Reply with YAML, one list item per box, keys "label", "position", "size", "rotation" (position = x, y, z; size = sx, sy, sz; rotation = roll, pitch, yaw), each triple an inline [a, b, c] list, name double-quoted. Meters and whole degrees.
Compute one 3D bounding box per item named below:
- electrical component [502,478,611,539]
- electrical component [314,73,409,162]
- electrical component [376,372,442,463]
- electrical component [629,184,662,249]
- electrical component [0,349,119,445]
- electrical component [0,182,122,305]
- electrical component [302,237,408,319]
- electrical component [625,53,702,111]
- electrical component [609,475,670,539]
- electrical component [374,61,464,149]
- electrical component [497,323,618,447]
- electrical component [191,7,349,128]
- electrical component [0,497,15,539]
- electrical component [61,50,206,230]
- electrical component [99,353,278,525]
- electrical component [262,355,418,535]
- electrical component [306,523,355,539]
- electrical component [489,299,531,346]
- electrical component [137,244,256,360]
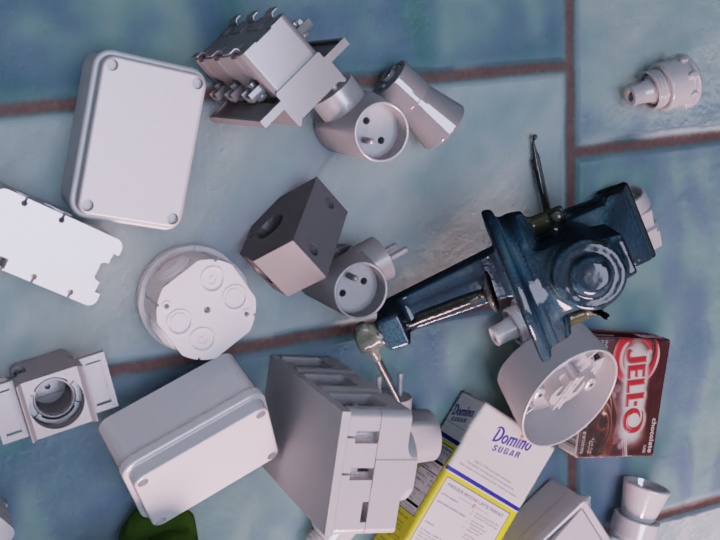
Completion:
- label: "electrical component"
  position: [0.179, 0.239, 0.967]
  size: [0.096, 0.061, 0.061]
  rotation: [-40, 114, -13]
- label: "electrical component"
  position: [-0.010, -0.118, 0.794]
  size: [0.043, 0.077, 0.079]
  rotation: [-44, 115, -11]
- label: "electrical component"
  position: [0.023, 0.122, 0.878]
  size: [0.077, 0.044, 0.079]
  rotation: [-4, 102, -25]
- label: "electrical component"
  position: [0.232, -0.042, 0.942]
  size: [0.066, 0.048, 0.055]
  rotation: [-27, 119, -18]
- label: "electrical component"
  position: [-0.215, 0.084, 0.747]
  size: [0.081, 0.064, 0.042]
  rotation: [-17, 108, -21]
- label: "electrical component"
  position: [-0.216, -0.019, 0.729]
  size: [0.089, 0.056, 0.050]
  rotation: [26, 89, -27]
- label: "electrical component"
  position: [0.000, 0.000, 0.823]
  size: [0.079, 0.077, 0.043]
  rotation: [-29, 111, -17]
- label: "electrical component"
  position: [0.261, -0.158, 0.933]
  size: [0.062, 0.048, 0.048]
  rotation: [-18, 108, -14]
- label: "electrical component"
  position: [0.263, 0.227, 1.013]
  size: [0.045, 0.045, 0.055]
  rotation: [13, 96, -27]
- label: "electrical component"
  position: [0.044, -0.131, 0.837]
  size: [0.065, 0.044, 0.044]
  rotation: [39, 83, -22]
- label: "electrical component"
  position: [0.167, 0.093, 0.903]
  size: [0.099, 0.064, 0.099]
  rotation: [-21, 146, -15]
- label: "electrical component"
  position: [-0.067, -0.138, 0.738]
  size: [0.078, 0.121, 0.063]
  rotation: [-47, 113, -10]
- label: "electrical component"
  position: [-0.321, 0.195, 0.722]
  size: [0.150, 0.062, 0.089]
  rotation: [-45, 115, -11]
- label: "electrical component"
  position: [-0.156, -0.089, 0.742]
  size: [0.078, 0.057, 0.113]
  rotation: [8, 97, -26]
- label: "electrical component"
  position: [-0.122, 0.124, 0.785]
  size: [0.113, 0.057, 0.078]
  rotation: [-29, 144, -18]
- label: "electrical component"
  position: [-0.019, 0.125, 0.799]
  size: [0.062, 0.150, 0.089]
  rotation: [5, 99, -25]
- label: "electrical component"
  position: [-0.027, 0.217, 0.881]
  size: [0.035, 0.035, 0.061]
  rotation: [43, 84, -26]
- label: "electrical component"
  position: [0.141, 0.044, 0.918]
  size: [0.062, 0.048, 0.048]
  rotation: [-26, 111, -11]
- label: "electrical component"
  position: [-0.119, 0.024, 0.787]
  size: [0.080, 0.051, 0.080]
  rotation: [-5, 103, -24]
